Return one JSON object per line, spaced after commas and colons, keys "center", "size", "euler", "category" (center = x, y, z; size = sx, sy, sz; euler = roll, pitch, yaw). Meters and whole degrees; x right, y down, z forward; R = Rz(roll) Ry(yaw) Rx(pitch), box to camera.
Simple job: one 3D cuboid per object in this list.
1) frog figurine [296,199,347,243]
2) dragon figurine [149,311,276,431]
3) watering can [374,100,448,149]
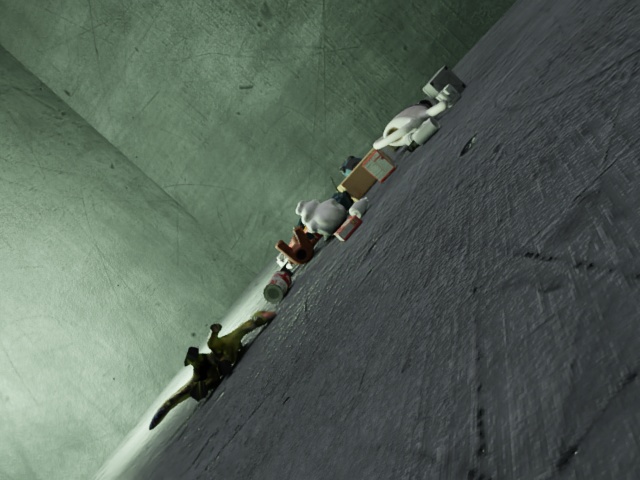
{"center": [0.005, -0.086, 1.704], "size": [0.138, 0.159, 0.122], "euler": [-48, 5, -8], "category": "frog figurine"}
{"center": [-0.279, 0.336, 1.401], "size": [0.409, 0.123, 0.242], "euler": [-46, -13, 4], "category": "dragon figurine"}
{"center": [0.339, -0.422, 1.831], "size": [0.343, 0.103, 0.228], "euler": [-26, 13, 42], "category": "watering can"}
